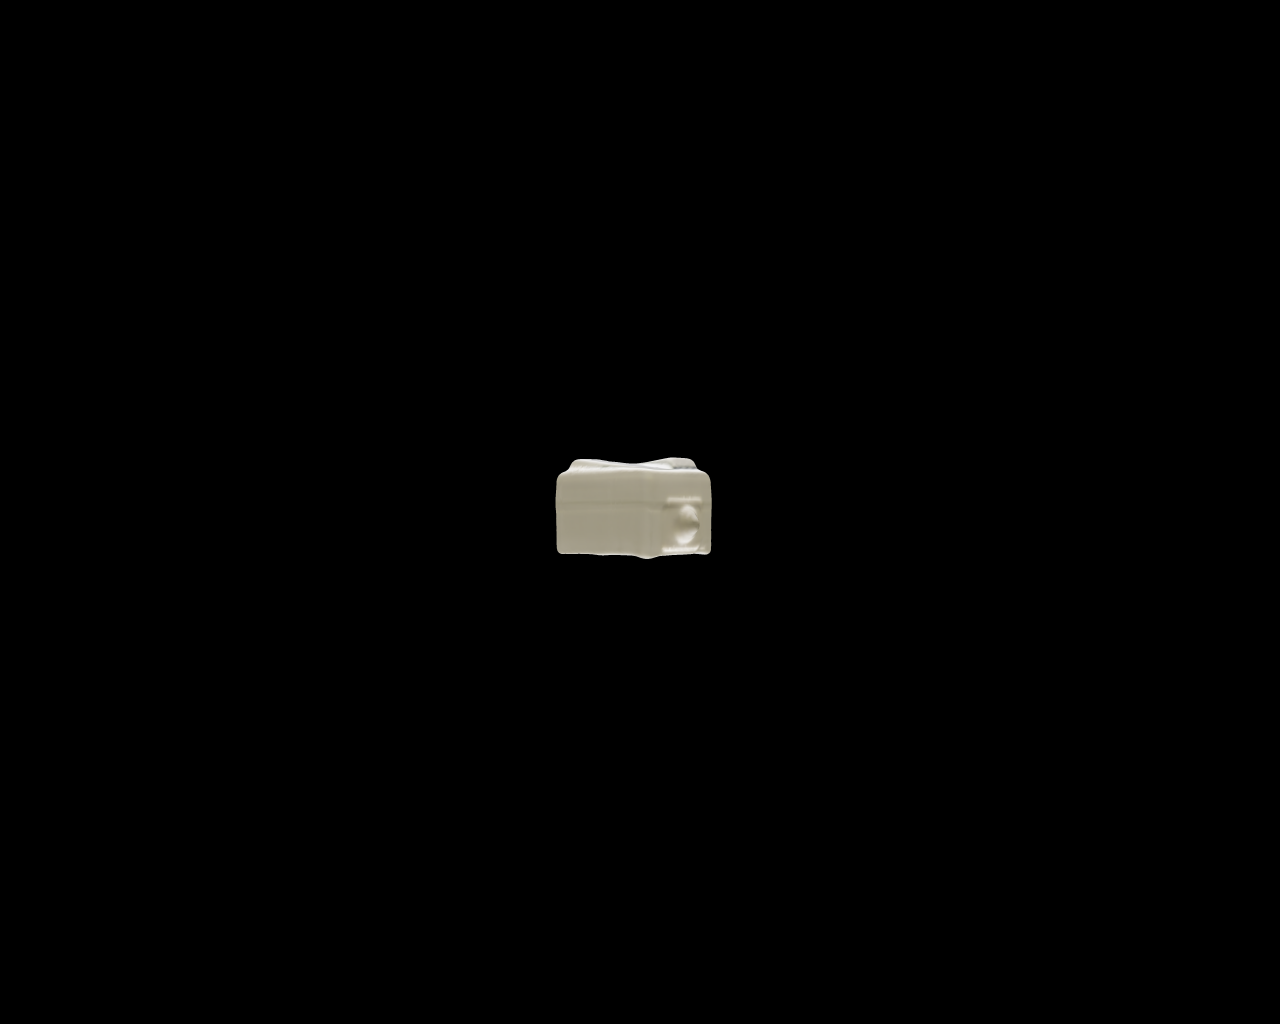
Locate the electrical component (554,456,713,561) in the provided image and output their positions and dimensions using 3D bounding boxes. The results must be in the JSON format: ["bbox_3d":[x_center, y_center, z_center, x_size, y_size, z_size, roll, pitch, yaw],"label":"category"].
[{"bbox_3d":[0.001,-0.003,0.650,0.096,0.061,0.062,0,0,44],"label":"electrical component"}]
